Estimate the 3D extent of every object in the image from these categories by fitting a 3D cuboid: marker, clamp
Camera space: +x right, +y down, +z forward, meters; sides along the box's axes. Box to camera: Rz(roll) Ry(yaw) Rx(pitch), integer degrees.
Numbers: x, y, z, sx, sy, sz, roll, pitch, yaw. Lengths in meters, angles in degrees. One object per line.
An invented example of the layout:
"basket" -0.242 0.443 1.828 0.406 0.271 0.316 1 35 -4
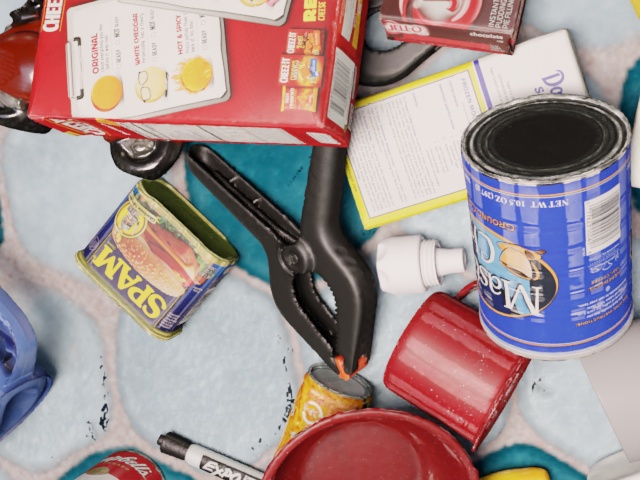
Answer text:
"marker" -0.077 0.185 0.865 0.121 0.020 0.020 21 104 14
"clamp" 0.011 -0.159 0.772 0.171 0.039 0.120 -11 100 13
"clamp" -0.005 0.001 0.782 0.165 0.036 0.210 -22 96 47

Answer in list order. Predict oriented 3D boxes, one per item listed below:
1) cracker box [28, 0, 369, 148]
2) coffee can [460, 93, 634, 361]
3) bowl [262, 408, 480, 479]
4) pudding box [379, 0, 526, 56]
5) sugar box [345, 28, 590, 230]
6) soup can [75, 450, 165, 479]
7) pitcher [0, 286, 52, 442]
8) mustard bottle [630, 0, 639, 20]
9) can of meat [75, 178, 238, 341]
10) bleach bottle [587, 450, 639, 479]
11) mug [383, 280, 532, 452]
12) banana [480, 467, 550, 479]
"cracker box" -0.077 -0.149 0.713 0.214 0.072 0.164 4 83 20
"coffee can" 0.148 -0.008 0.685 0.103 0.102 0.140 0 127 17
"bowl" 0.033 0.183 0.769 0.162 0.055 0.162 -1 107 -4
"pudding box" 0.097 -0.185 0.718 0.090 0.039 0.113 10 74 15
"sugar box" 0.102 -0.077 0.752 0.176 0.048 0.093 -16 96 16
"soup can" -0.175 0.218 0.857 0.069 0.102 0.068 3 99 18
"pitcher" -0.339 0.065 0.874 0.149 0.145 0.243 -40 81 -15
"mustard bottle" 0.214 -0.240 0.679 0.096 0.058 0.191 -24 90 -4
"can of meat" -0.125 0.013 0.834 0.102 0.057 0.084 43 106 6
"bleach bottle" 0.282 0.260 0.742 0.103 0.068 0.251 -26 93 20
"mug" 0.105 0.079 0.760 0.081 0.093 0.117 30 80 16
"banana" 0.097 0.239 0.812 0.069 0.037 0.198 26 108 -6
